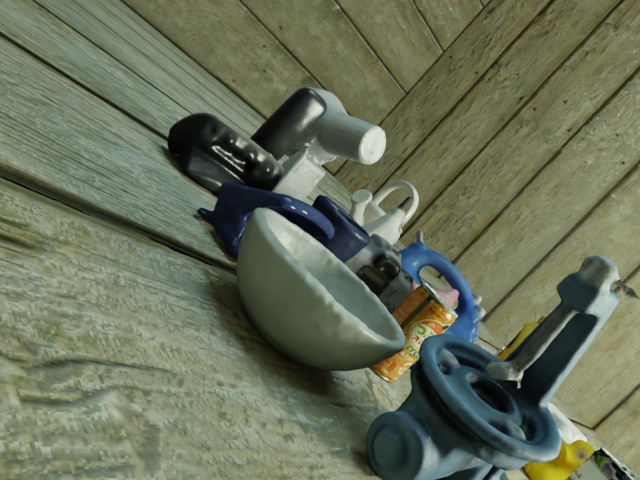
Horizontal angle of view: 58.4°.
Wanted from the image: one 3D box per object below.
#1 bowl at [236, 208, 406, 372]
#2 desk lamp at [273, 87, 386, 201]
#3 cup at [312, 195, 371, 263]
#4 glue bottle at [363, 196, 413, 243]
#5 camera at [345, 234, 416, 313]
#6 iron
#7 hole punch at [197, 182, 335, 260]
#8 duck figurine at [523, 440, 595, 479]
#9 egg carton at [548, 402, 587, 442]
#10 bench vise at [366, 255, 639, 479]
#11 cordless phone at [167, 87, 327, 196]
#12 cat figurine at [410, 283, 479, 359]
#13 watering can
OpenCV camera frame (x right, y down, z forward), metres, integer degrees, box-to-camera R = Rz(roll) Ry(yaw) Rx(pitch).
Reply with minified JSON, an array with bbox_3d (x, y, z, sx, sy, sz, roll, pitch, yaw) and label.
[{"bbox_3d":[-0.012,0.053,0.476,0.167,0.074,0.167,42,8,-7],"label":"bowl"},{"bbox_3d":[-0.009,-0.116,0.882,0.118,0.213,0.202,34,12,-47],"label":"desk lamp"},{"bbox_3d":[0.007,0.003,0.762,0.091,0.095,0.118,44,8,9],"label":"cup"},{"bbox_3d":[0.100,-0.008,0.984,0.078,0.173,0.037,37,9,-32],"label":"glue bottle"},{"bbox_3d":[0.075,0.045,0.849,0.143,0.100,0.136,39,9,-22],"label":"camera"},{"bbox_3d":[0.217,0.107,1.058,0.257,0.141,0.119,45,8,20],"label":"iron"},{"bbox_3d":[-0.055,-0.021,0.604,0.100,0.091,0.109,48,10,36],"label":"hole punch"},{"bbox_3d":[0.337,0.310,0.769,0.105,0.086,0.077,40,8,-17],"label":"duck figurine"},{"bbox_3d":[0.406,0.338,1.010,0.151,0.069,0.107,32,13,-51],"label":"egg carton"},{"bbox_3d":[0.151,0.107,0.459,0.121,0.219,0.208,45,8,21],"label":"bench vise"},{"bbox_3d":[-0.089,-0.143,0.740,0.148,0.185,0.094,35,11,-44],"label":"cordless phone"},{"bbox_3d":[0.153,0.120,0.766,0.127,0.117,0.067,43,8,7],"label":"cat figurine"},{"bbox_3d":[0.113,-0.039,1.131,0.100,0.194,0.173,45,8,19],"label":"watering can"}]
